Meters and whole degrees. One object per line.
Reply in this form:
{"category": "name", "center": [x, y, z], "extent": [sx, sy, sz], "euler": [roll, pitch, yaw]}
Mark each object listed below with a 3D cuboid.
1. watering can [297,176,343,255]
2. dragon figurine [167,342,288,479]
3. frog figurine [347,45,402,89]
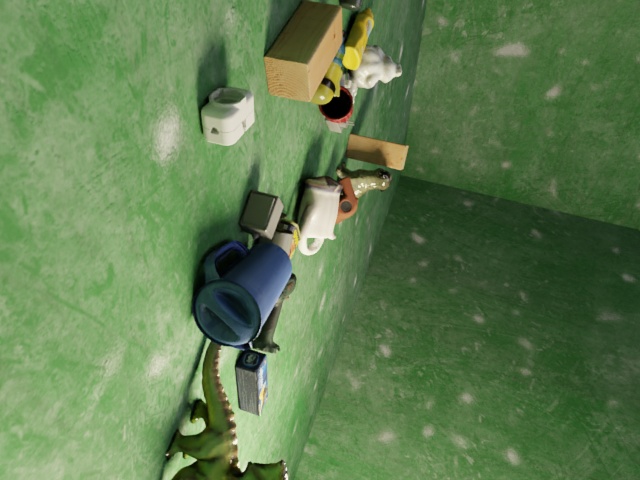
{"category": "watering can", "center": [0.005, -0.075, 1.488], "extent": [0.349, 0.104, 0.223], "euler": [-21, 124, -73]}
{"category": "dragon figurine", "center": [-0.168, 0.418, 0.995], "extent": [0.122, 0.243, 0.408], "euler": [-1, 107, -72]}
{"category": "frog figurine", "center": [0.169, -0.526, 1.578], "extent": [0.120, 0.160, 0.139], "euler": [70, 37, -66]}
